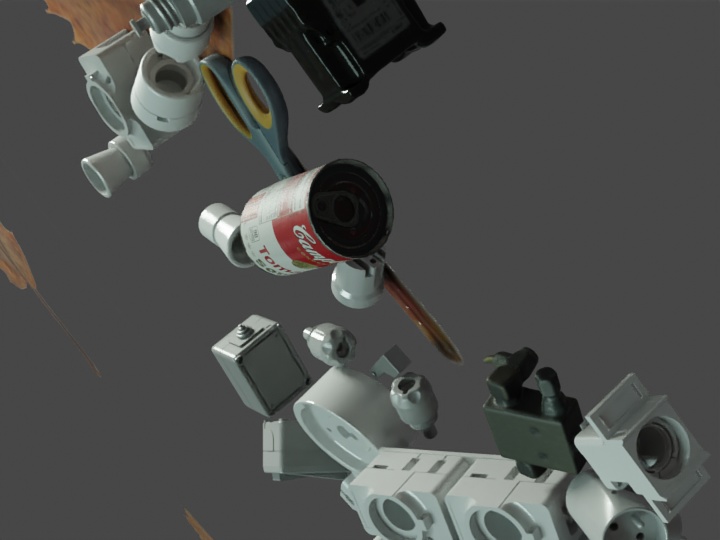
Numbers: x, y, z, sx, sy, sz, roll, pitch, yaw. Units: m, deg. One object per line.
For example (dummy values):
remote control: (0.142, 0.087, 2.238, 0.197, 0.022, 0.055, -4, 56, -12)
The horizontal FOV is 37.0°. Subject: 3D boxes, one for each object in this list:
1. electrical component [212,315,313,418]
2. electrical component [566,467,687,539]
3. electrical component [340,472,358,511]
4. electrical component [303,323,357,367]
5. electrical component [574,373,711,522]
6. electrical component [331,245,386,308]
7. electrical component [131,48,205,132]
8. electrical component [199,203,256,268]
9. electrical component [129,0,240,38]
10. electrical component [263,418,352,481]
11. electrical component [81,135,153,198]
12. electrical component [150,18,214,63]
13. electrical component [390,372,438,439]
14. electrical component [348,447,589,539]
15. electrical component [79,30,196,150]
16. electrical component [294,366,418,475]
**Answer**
electrical component: (-0.105, 0.091, 1.097, 0.061, 0.062, 0.096, 15, 138, 54)
electrical component: (0.182, 0.167, 0.701, 0.079, 0.043, 0.077, 22, -174, -8)
electrical component: (0.019, 0.224, 1.076, 0.057, 0.058, 0.078, 44, 157, 21)
electrical component: (-0.031, 0.063, 0.956, 0.061, 0.035, 0.035, 18, 141, 55)
electrical component: (0.168, 0.108, 0.652, 0.081, 0.042, 0.064, 54, 158, -5)
electrical component: (0.000, 0.000, 0.801, 0.040, 0.040, 0.046, 41, 150, 21)
electrical component: (-0.149, -0.143, 0.839, 0.055, 0.055, 0.047, 49, 153, 5)
electrical component: (-0.115, -0.034, 0.957, 0.065, 0.044, 0.044, 32, 151, 46)
electrical component: (-0.114, -0.178, 0.702, 0.040, 0.078, 0.040, 53, 171, 12)
electrical component: (-0.045, 0.182, 1.089, 0.062, 0.096, 0.061, 157, 114, -66)
electrical component: (-0.238, -0.104, 1.056, 0.045, 0.055, 0.045, 40, 155, 23)
electrical component: (-0.123, -0.177, 0.755, 0.043, 0.043, 0.062, 49, 155, 3)
electrical component: (0.049, 0.115, 0.889, 0.035, 0.035, 0.061, 22, 146, 48)
electrical component: (0.088, 0.202, 0.826, 0.186, 0.060, 0.105, -5, 114, 42)
electrical component: (-0.190, -0.149, 0.901, 0.050, 0.056, 0.089, 12, 136, 56)
electrical component: (0.002, 0.131, 0.958, 0.108, 0.060, 0.108, 32, 154, 18)
